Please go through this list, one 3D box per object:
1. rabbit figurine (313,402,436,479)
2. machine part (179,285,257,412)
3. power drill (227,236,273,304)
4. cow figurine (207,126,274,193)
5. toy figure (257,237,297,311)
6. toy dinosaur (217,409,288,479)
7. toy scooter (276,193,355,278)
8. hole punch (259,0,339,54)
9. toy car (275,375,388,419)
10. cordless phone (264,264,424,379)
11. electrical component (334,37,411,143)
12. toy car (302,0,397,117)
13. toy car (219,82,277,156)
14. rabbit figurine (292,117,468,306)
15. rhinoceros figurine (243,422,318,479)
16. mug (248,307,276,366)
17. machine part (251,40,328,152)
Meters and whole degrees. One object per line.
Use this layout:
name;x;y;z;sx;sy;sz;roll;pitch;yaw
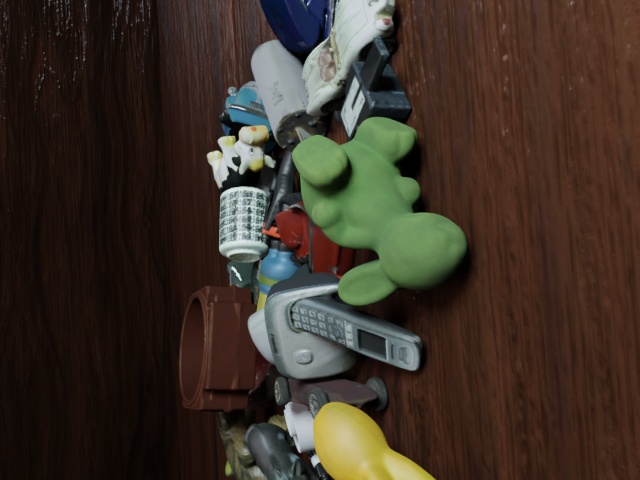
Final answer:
rabbit figurine;0.039;0.250;0.534;0.162;0.122;0.173;-4;99;56
machine part;-0.177;0.183;0.905;0.201;0.087;0.201;152;123;-61
power drill;-0.107;0.071;0.973;0.207;0.086;0.232;-1;89;61
cow figurine;-0.122;-0.118;0.854;0.167;0.068;0.098;-21;82;63
toy figure;-0.058;0.084;0.821;0.082;0.089;0.180;-134;44;-70
toy dinosaur;-0.103;0.408;0.967;0.472;0.105;0.198;39;136;55
toy scooter;-0.001;-0.002;0.693;0.184;0.075;0.135;-14;81;63
hole punch;-0.032;-0.308;0.715;0.142;0.092;0.115;-147;53;-59
toy car;0.009;0.194;0.667;0.202;0.089;0.053;162;105;-66
cordless phone;0.033;0.116;0.599;0.184;0.089;0.146;19;134;31
electrical component;0.058;-0.150;0.557;0.119;0.048;0.075;113;147;-47
toy car;0.028;-0.212;0.612;0.201;0.056;0.073;140;124;-64
toy car;-0.106;-0.211;0.912;0.161;0.109;0.103;130;158;-75
rabbit figurine;0.056;-0.008;0.500;0.170;0.121;0.159;47;141;37
rhinoceros figurine;-0.045;0.348;0.792;0.191;0.073;0.111;46;159;43
mug;-0.026;0.119;0.745;0.107;0.109;0.081;-35;40;13
machine part;-0.047;-0.209;0.772;0.079;0.079;0.243;112;148;-47
